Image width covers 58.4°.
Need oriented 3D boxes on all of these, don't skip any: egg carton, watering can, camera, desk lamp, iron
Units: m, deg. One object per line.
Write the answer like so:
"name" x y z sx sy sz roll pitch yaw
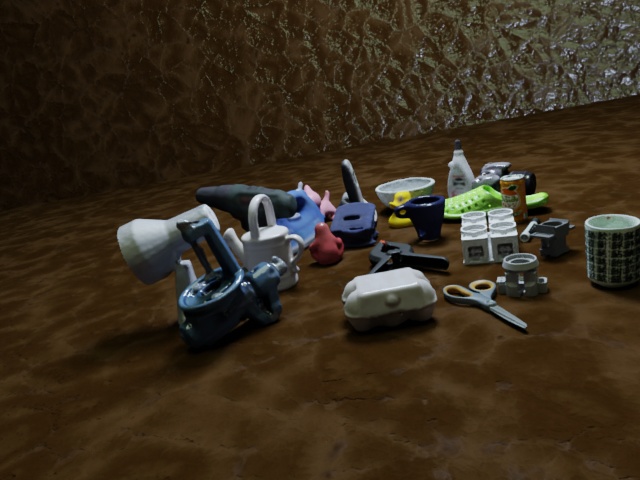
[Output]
"egg carton" 0.111 0.096 0.933 0.150 0.069 0.107 -10 16 0
"watering can" -0.118 0.004 1.174 0.173 0.194 0.101 -10 16 3
"camera" 0.486 -0.151 1.506 0.136 0.101 0.143 2 20 37
"desk lamp" -0.250 0.048 1.068 0.203 0.214 0.118 -10 16 0
"iron" -0.075 -0.053 1.445 0.118 0.141 0.259 -4 17 20

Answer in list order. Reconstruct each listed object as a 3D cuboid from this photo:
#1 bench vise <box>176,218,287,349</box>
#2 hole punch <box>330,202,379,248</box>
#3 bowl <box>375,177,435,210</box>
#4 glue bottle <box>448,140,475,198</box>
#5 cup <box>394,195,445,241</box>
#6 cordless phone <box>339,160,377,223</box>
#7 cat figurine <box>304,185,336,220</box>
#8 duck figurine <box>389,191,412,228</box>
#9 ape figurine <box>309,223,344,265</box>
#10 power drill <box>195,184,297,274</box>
"bench vise" -0.163 0.053 0.983 0.121 0.220 0.208 2 20 38
"hole punch" 0.084 -0.036 1.378 0.108 0.091 0.101 -5 17 20
"bowl" 0.242 -0.121 1.606 0.167 0.075 0.167 -9 16 3
"glue bottle" 0.384 -0.189 1.570 0.077 0.173 0.037 0 19 33
"cup" 0.231 -0.045 1.305 0.117 0.095 0.091 -10 16 0
"cordless phone" 0.094 -0.129 1.524 0.094 0.185 0.147 -9 16 6
"cat figurine" -0.011 -0.101 1.616 0.067 0.118 0.128 5 22 43
"duck figurine" 0.220 -0.085 1.470 0.105 0.086 0.077 -18 17 -24
"ape figurine" 0.012 0.005 1.278 0.077 0.092 0.076 -9 16 5
"power drill" -0.156 -0.026 1.277 0.229 0.208 0.076 -6 16 16
